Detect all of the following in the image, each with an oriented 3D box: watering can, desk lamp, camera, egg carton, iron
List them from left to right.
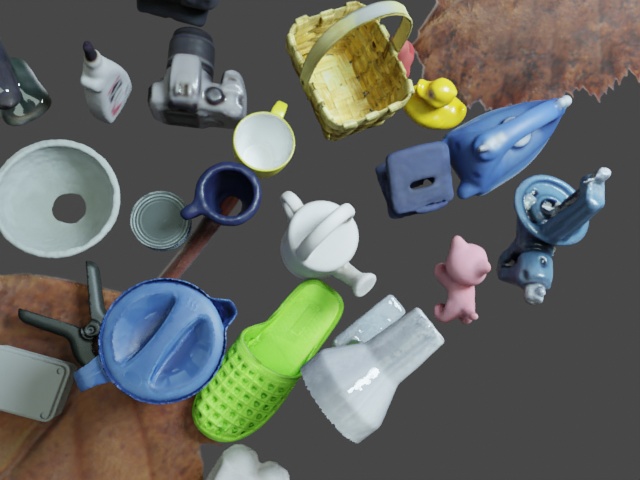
[{"bbox_3d":[-0.178,-0.246,0.856,0.143,0.100,0.137,4,80,-8],"label":"camera"},{"bbox_3d":[-0.115,0.361,0.777,0.107,0.069,0.150,29,77,-3],"label":"egg carton"},{"bbox_3d":[0.009,0.001,0.795,0.173,0.194,0.101,29,77,-3],"label":"watering can"},{"bbox_3d":[0.071,0.159,0.768,0.203,0.213,0.118,-39,88,-13],"label":"desk lamp"},{"bbox_3d":[0.312,-0.173,0.901,0.258,0.141,0.118,-32,86,-13],"label":"iron"}]

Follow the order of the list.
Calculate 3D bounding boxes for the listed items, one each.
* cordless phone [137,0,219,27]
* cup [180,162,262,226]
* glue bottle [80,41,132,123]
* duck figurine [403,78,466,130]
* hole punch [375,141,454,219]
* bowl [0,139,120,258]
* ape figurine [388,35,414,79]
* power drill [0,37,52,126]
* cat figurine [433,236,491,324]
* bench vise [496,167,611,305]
[{"bbox_3d":[-0.217,-0.407,0.834,0.147,0.185,0.094,7,79,-7],"label":"cordless phone"},{"bbox_3d":[-0.144,-0.052,0.831,0.118,0.095,0.092,-27,85,-12],"label":"cup"},{"bbox_3d":[-0.304,-0.227,0.795,0.037,0.173,0.078,21,78,-4],"label":"glue bottle"},{"bbox_3d":[0.192,-0.226,0.920,0.104,0.086,0.077,21,78,-5],"label":"duck figurine"},{"bbox_3d":[0.153,-0.091,0.887,0.109,0.091,0.101,-15,83,-11],"label":"hole punch"},{"bbox_3d":[-0.361,-0.052,0.806,0.167,0.074,0.167,2,80,-9],"label":"bowl"},{"bbox_3d":[0.120,-0.295,0.917,0.078,0.092,0.076,-8,82,-10],"label":"ape figurine"},{"bbox_3d":[-0.436,-0.235,0.757,0.076,0.208,0.229,-36,87,-13],"label":"power drill"},{"bbox_3d":[0.218,0.061,0.858,0.067,0.117,0.128,0,80,-9],"label":"cat figurine"},{"bbox_3d":[0.353,-0.012,0.840,0.121,0.219,0.207,-2,81,-9],"label":"bench vise"}]
